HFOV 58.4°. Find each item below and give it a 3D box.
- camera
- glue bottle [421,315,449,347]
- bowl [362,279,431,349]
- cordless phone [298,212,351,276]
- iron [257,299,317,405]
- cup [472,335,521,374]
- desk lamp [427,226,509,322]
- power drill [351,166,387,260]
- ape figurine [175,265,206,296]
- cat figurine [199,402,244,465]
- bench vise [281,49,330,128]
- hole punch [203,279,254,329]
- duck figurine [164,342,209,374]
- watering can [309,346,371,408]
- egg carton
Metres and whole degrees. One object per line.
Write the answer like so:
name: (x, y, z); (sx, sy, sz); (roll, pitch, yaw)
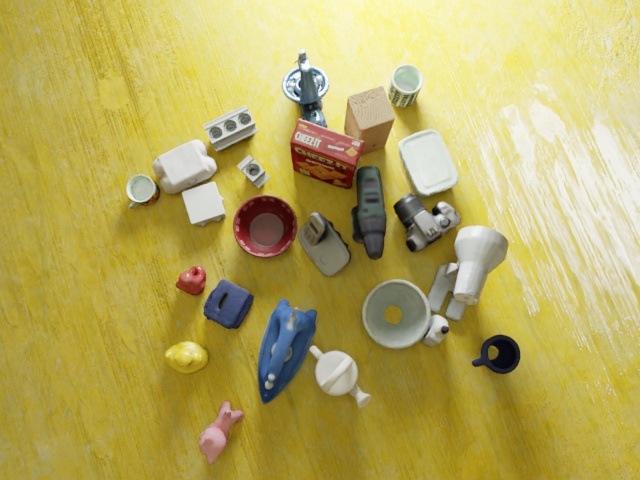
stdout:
camera: (0.260, -0.059, 1.438); (0.143, 0.101, 0.137); (-34, 83, -6)
glue bottle: (0.280, 0.215, 1.356); (0.037, 0.173, 0.078); (27, 81, 4)
bowl: (0.184, 0.184, 1.410); (0.167, 0.075, 0.167); (0, 81, -1)
cordless phone: (0.013, 0.005, 1.381); (0.094, 0.185, 0.147); (-38, 83, -6)
iron: (-0.092, 0.273, 1.357); (0.118, 0.141, 0.258); (18, 81, 2)
cup: (0.414, 0.281, 1.387); (0.118, 0.095, 0.091); (-20, 81, -4)
desk lamp: (0.349, 0.083, 1.359); (0.118, 0.213, 0.203); (22, 81, 3)
power drill: (0.120, -0.053, 1.380); (0.075, 0.208, 0.230); (-4, 81, -1)
ape figurine: (-0.320, 0.099, 1.407); (0.078, 0.092, 0.076); (-18, 81, -4)
cat figurine: (-0.238, 0.450, 1.337); (0.067, 0.118, 0.128); (28, 81, 4)
bench vise: (-0.016, -0.366, 1.424); (0.121, 0.220, 0.207); (-32, 82, -6)
hole punch: (-0.228, 0.159, 1.399); (0.101, 0.091, 0.109); (26, 81, 4)
duck figurine: (-0.327, 0.284, 1.379); (0.104, 0.086, 0.077); (4, 80, 0)
watering can: (0.045, 0.312, 1.326); (0.173, 0.194, 0.101); (22, 81, 3)
egg carton: (-0.346, -0.186, 1.465); (0.150, 0.069, 0.107); (-28, 82, -5)
